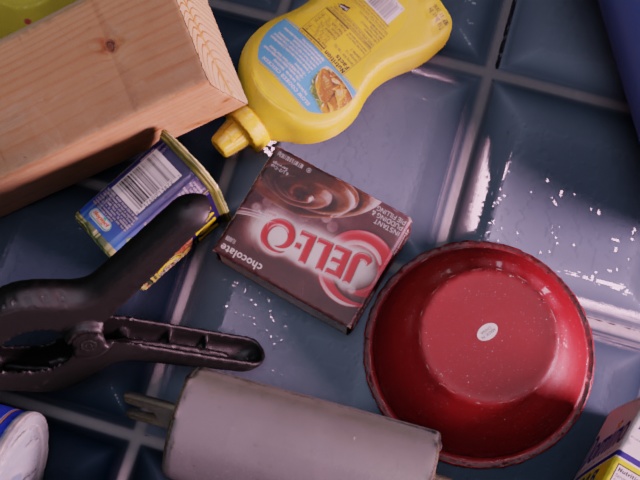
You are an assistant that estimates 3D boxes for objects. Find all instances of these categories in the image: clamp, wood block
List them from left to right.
[{"bbox_3d":[-0.168,-0.096,0.726,0.206,0.090,0.091,-23,84,11],"label":"wood block"},{"bbox_3d":[-0.146,0.046,0.678,0.210,0.164,0.036,-10,46,-5],"label":"clamp"}]

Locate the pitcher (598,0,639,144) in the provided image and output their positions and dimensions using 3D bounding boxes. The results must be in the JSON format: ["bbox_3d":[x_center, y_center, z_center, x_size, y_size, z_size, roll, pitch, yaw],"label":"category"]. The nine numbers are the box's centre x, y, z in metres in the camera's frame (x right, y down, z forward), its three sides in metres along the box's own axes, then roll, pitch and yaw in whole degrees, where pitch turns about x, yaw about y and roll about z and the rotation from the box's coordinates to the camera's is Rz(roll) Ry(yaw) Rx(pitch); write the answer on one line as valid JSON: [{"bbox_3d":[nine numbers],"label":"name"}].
[{"bbox_3d":[0.281,-0.121,0.741,0.149,0.144,0.243,-16,75,26],"label":"pitcher"}]

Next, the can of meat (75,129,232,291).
[{"bbox_3d":[-0.113,-0.017,0.729,0.084,0.102,0.057,-42,77,-9],"label":"can of meat"}]

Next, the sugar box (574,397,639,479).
[{"bbox_3d":[0.169,0.185,0.663,0.048,0.093,0.176,28,75,8],"label":"sugar box"}]

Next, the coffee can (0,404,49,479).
[{"bbox_3d":[-0.260,0.143,0.682,0.140,0.103,0.103,14,74,6],"label":"coffee can"}]

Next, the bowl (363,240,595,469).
[{"bbox_3d":[0.110,0.070,0.719,0.162,0.055,0.162,0,72,1],"label":"bowl"}]

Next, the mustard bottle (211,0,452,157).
[{"bbox_3d":[-0.002,-0.127,0.781,0.191,0.058,0.096,-41,82,-11],"label":"mustard bottle"}]

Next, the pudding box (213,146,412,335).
[{"bbox_3d":[-0.005,0.001,0.752,0.113,0.039,0.090,28,76,9],"label":"pudding box"}]
